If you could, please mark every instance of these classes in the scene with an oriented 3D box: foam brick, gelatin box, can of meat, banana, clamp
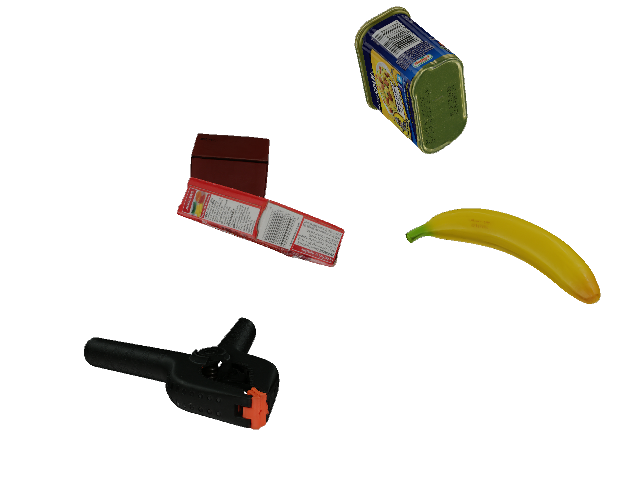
[{"bbox_3d":[-0.092,-0.074,1.092,0.078,0.051,0.053,4,31,0],"label":"foam brick"},{"bbox_3d":[-0.038,-0.011,0.710,0.073,0.030,0.089,18,-1,38],"label":"gelatin box"},{"bbox_3d":[0.080,-0.136,0.919,0.057,0.102,0.084,-31,51,-12],"label":"can of meat"},{"bbox_3d":[0.185,0.007,1.036,0.198,0.069,0.037,18,-28,27],"label":"banana"},{"bbox_3d":[-0.088,0.109,0.916,0.164,0.036,0.210,-9,16,-34],"label":"clamp"}]
